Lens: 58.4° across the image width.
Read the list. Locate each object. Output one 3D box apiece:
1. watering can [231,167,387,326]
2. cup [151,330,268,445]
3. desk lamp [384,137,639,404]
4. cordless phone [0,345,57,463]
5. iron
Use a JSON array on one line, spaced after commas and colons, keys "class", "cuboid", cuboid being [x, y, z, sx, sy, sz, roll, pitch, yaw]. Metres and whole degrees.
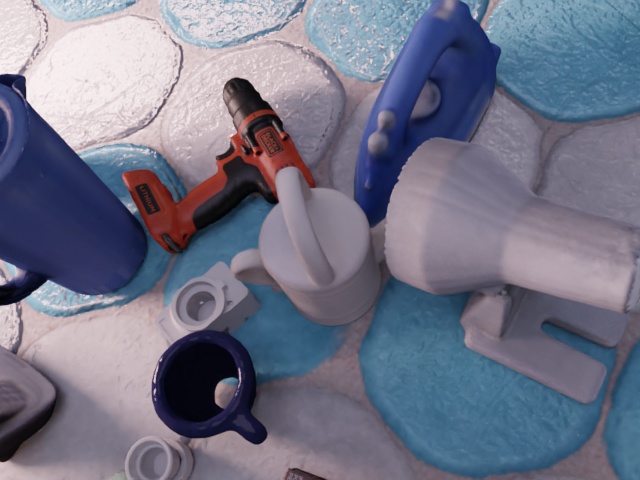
[{"class": "watering can", "cuboid": [0.004, 0.000, 0.512, 0.173, 0.194, 0.100, -35, 65, -5]}, {"class": "cup", "cuboid": [-0.084, 0.144, 0.521, 0.117, 0.095, 0.092, 35, 77, 22]}, {"class": "desk lamp", "cuboid": [0.161, 0.025, 0.462, 0.202, 0.214, 0.118, 25, 74, 19]}, {"class": "cordless phone", "cuboid": [-0.352, 0.135, 0.525, 0.147, 0.185, 0.094, 24, 73, 19]}, {"class": "iron", "cuboid": [0.095, -0.137, 0.583, 0.118, 0.142, 0.258, 23, 73, 19]}]
